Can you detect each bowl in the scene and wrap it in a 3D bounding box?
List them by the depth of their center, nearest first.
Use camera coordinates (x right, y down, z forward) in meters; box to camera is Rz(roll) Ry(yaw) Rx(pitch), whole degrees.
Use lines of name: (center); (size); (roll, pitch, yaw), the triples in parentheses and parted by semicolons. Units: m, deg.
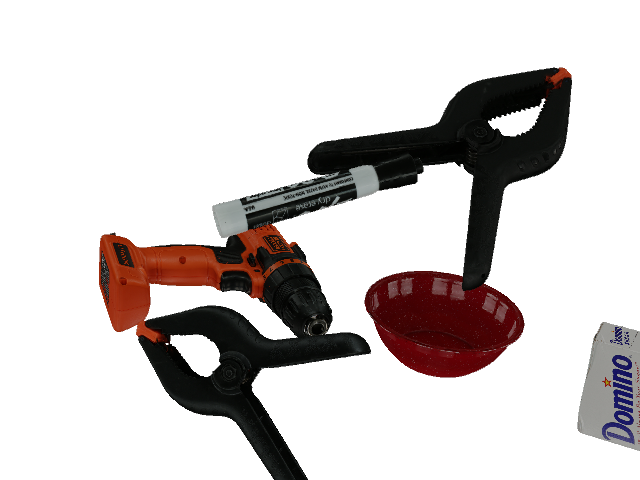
bowl: (0.122, 0.092, 1.084); (0.162, 0.055, 0.162); (5, 26, -3)

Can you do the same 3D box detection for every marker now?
marker: (0.000, -0.026, 0.595); (0.121, 0.020, 0.020); (-16, 3, -10)

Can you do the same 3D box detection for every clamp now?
clamp: (-0.058, 0.107, 0.766); (0.172, 0.120, 0.039); (14, -9, 19)
clamp: (0.119, -0.059, 0.781); (0.209, 0.165, 0.036); (-30, -32, -21)

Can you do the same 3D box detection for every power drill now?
power drill: (-0.097, 0.040, 0.954); (0.187, 0.057, 0.185); (-2, 24, -21)

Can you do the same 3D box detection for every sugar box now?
sugar box: (0.304, 0.136, 0.866); (0.176, 0.093, 0.048); (13, 25, 20)
